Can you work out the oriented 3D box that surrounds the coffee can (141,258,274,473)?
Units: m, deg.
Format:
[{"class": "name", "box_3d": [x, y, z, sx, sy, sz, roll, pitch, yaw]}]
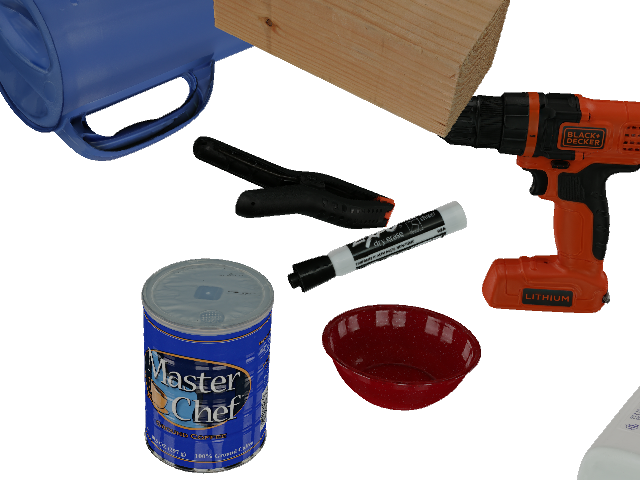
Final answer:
[{"class": "coffee can", "box_3d": [-0.091, 0.100, 0.860, 0.103, 0.140, 0.103, 3, 29, -2]}]

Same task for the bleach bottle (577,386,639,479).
[{"class": "bleach bottle", "box_3d": [0.245, 0.102, 0.631, 0.103, 0.068, 0.250, 19, 30, 32]}]

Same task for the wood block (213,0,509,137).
[{"class": "wood block", "box_3d": [0.028, -0.176, 0.810, 0.206, 0.090, 0.091, 28, -28, 13]}]

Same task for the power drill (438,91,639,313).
[{"class": "power drill", "box_3d": [0.180, -0.033, 0.888, 0.184, 0.188, 0.057, 4, 29, 5]}]

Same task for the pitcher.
[{"class": "pitcher", "box_3d": [-0.151, -0.180, 0.908, 0.242, 0.149, 0.145, -26, 43, -34]}]

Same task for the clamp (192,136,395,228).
[{"class": "clamp", "box_3d": [-0.016, -0.044, 1.058, 0.209, 0.036, 0.165, 15, 20, -21]}]

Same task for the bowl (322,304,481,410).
[{"class": "bowl", "box_3d": [0.081, 0.126, 1.092, 0.162, 0.055, 0.162, 3, 25, -1]}]

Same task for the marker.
[{"class": "marker", "box_3d": [0.036, 0.004, 0.683, 0.121, 0.020, 0.020, -22, 4, -10]}]
